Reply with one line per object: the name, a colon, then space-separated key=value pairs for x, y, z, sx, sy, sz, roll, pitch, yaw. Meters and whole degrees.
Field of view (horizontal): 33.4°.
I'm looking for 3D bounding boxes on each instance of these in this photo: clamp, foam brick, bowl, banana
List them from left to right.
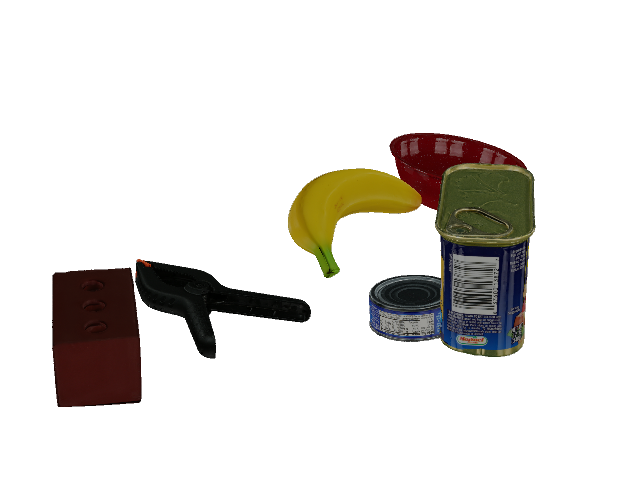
foam brick: x=-0.143 y=0.061 z=0.678 sx=0.053 sy=0.051 sz=0.078 roll=-3 pitch=33 yaw=-13
clamp: x=-0.138 y=0.069 z=1.185 sx=0.210 sy=0.036 sz=0.164 roll=19 pitch=23 yaw=28
banana: x=0.022 y=-0.025 z=0.856 sx=0.037 sy=0.069 sz=0.197 roll=-35 pitch=1 yaw=32
bowl: x=0.155 y=-0.072 z=1.238 sx=0.162 sy=0.055 sz=0.162 roll=8 pitch=24 yaw=-4

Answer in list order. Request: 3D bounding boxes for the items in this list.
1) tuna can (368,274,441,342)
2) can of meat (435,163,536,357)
tuna can: x=0.089 y=0.063 z=1.021 sx=0.086 sy=0.034 sz=0.086 roll=-4 pitch=21 yaw=1
can of meat: x=0.102 y=0.011 z=0.662 sx=0.057 sy=0.084 sz=0.102 roll=3 pitch=29 yaw=9
